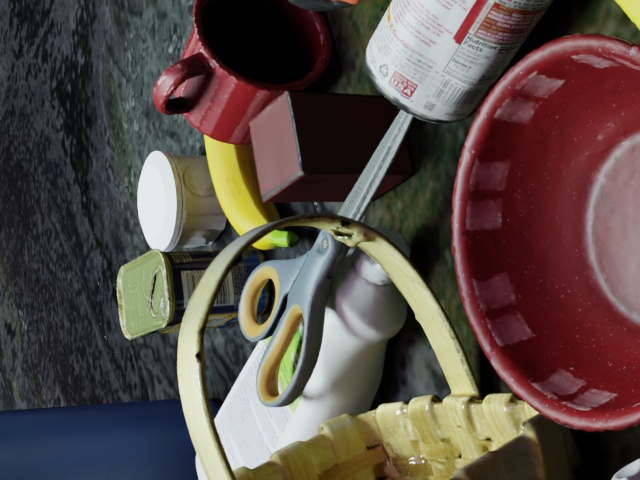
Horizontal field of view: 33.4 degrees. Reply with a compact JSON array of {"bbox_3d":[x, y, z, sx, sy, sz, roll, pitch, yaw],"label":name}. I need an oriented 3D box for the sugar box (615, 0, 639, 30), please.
[{"bbox_3d":[0.131,-0.163,0.435,0.176,0.048,0.093,62,141,35],"label":"sugar box"}]

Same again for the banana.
[{"bbox_3d":[-0.055,-0.070,0.777,0.070,0.037,0.198,-34,63,38],"label":"banana"}]

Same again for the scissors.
[{"bbox_3d":[-0.004,0.001,0.612,0.096,0.016,0.202,44,120,52],"label":"scissors"}]

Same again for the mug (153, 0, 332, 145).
[{"bbox_3d":[-0.058,-0.111,0.702,0.093,0.117,0.082,54,147,10],"label":"mug"}]

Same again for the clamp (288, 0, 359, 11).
[{"bbox_3d":[-0.001,-0.189,0.621,0.165,0.036,0.210,116,160,-45],"label":"clamp"}]

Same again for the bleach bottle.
[{"bbox_3d":[-0.005,0.096,0.674,0.103,0.067,0.251,61,138,35],"label":"bleach bottle"}]

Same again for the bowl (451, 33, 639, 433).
[{"bbox_3d":[0.125,-0.003,0.448,0.162,0.055,0.162,7,98,60],"label":"bowl"}]

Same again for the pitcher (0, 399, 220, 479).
[{"bbox_3d":[-0.186,0.197,0.812,0.145,0.242,0.149,50,134,47],"label":"pitcher"}]

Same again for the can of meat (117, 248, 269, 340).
[{"bbox_3d":[-0.096,0.039,0.802,0.102,0.083,0.057,-23,72,58],"label":"can of meat"}]

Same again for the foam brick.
[{"bbox_3d":[0.007,-0.054,0.627,0.053,0.078,0.051,-30,65,55],"label":"foam brick"}]

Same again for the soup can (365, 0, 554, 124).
[{"bbox_3d":[0.072,-0.114,0.519,0.102,0.068,0.068,-58,44,45],"label":"soup can"}]
